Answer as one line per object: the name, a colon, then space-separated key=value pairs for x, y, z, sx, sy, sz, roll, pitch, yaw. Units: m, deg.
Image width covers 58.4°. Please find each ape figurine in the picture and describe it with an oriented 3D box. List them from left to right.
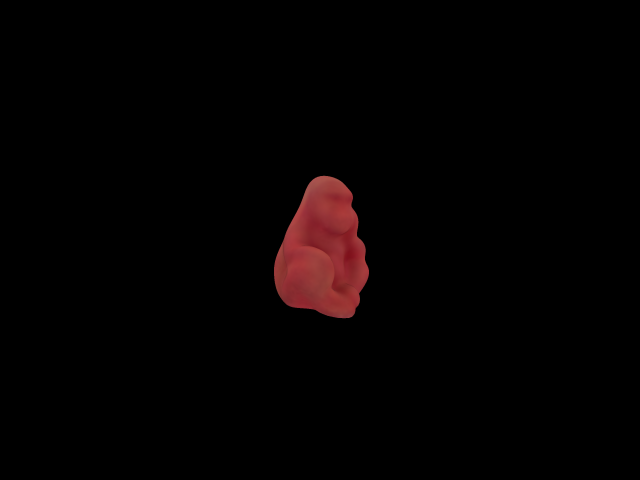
ape figurine: x=0.004 y=0.001 z=0.400 sx=0.078 sy=0.092 sz=0.075 roll=-6 pitch=9 yaw=-42
